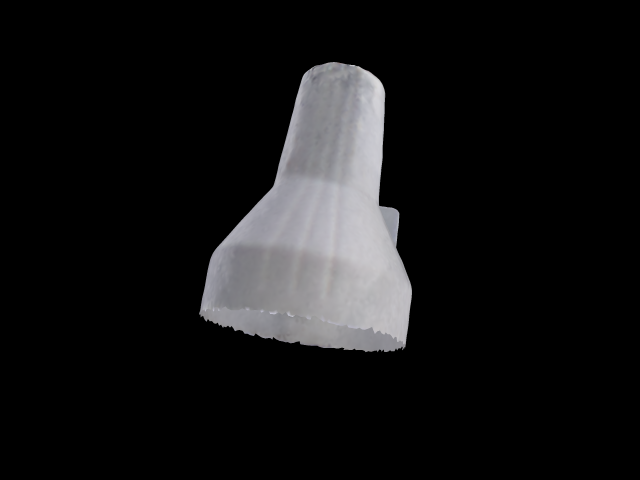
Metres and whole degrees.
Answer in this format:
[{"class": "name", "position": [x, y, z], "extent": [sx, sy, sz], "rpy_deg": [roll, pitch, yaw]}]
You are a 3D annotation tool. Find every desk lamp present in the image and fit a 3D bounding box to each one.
[{"class": "desk lamp", "position": [0.004, 0.001, 0.400], "extent": [0.118, 0.214, 0.203], "rpy_deg": [7, 58, 5]}]
